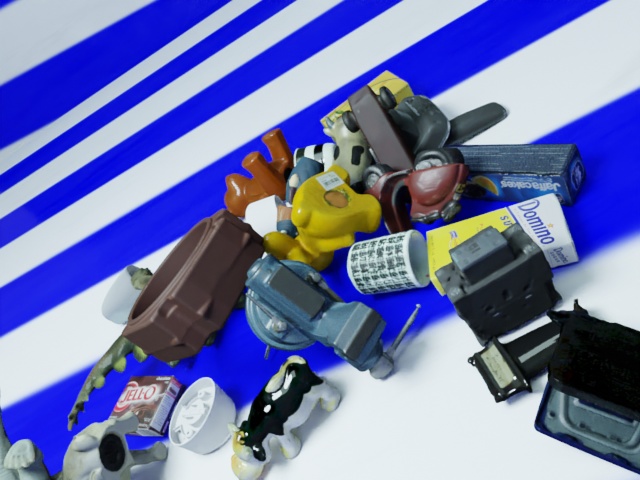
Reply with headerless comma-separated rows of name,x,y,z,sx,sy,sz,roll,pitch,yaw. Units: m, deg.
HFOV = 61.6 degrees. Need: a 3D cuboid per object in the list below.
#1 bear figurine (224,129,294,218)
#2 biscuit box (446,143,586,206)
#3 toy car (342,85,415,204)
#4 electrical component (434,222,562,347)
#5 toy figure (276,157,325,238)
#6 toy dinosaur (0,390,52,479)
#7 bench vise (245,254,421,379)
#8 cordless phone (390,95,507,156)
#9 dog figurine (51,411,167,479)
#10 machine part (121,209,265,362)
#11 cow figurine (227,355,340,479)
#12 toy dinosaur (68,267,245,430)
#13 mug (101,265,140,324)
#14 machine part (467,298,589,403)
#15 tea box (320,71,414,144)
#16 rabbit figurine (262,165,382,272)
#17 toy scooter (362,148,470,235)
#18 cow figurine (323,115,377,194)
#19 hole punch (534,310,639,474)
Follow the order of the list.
bear figurine,-0.133,-0.116,1.051,0.196,0.131,0.120,-10,35,41
biscuit box,0.264,-0.095,0.768,0.203,0.059,0.063,9,57,45
toy car,0.112,-0.151,0.861,0.089,0.202,0.053,-31,-1,30
electrical component,0.201,0.047,0.615,0.115,0.134,0.058,-35,36,9
toy figure,-0.036,-0.060,0.893,0.058,0.064,0.154,12,80,67
toy dinosaur,-0.385,0.396,0.674,0.131,0.192,0.405,-3,44,-17
bench vise,-0.011,0.107,0.725,0.129,0.223,0.240,-67,13,-18
cordless phone,0.213,-0.212,0.932,0.184,0.088,0.147,-23,38,2
dog figurine,-0.339,0.329,0.751,0.191,0.172,0.121,-19,30,13
machine part,-0.181,0.063,0.759,0.201,0.087,0.201,-24,34,51
cow figurine,-0.060,0.227,0.679,0.167,0.098,0.068,-47,44,-10
toy dinosaur,-0.254,0.117,0.932,0.471,0.104,0.199,-45,38,-15
mug,-0.395,0.109,1.090,0.107,0.080,0.110,-48,42,3
machine part,0.237,0.119,0.593,0.139,0.039,0.084,-36,29,7
tea box,0.097,-0.245,1.054,0.169,0.068,0.098,-37,37,1
rabbit figurine,-0.002,-0.002,0.819,0.122,0.173,0.162,41,54,15
toy scooter,0.138,-0.055,0.785,0.184,0.075,0.135,-9,85,47
cow figurine,0.053,-0.138,0.933,0.086,0.127,0.195,-9,49,29
hole punch,0.270,0.140,0.500,0.142,0.092,0.116,16,39,30
